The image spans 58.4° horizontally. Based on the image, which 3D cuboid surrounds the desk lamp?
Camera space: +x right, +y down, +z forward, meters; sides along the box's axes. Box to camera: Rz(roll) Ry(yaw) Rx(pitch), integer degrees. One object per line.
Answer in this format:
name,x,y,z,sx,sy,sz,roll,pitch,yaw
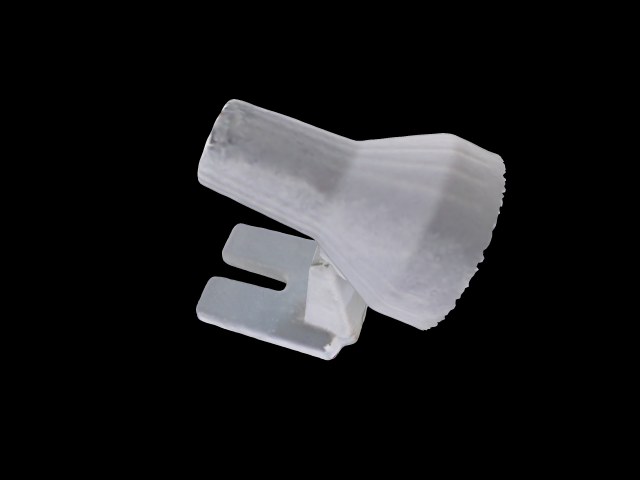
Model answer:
desk lamp,0.004,0.001,0.400,0.203,0.214,0.118,14,58,9
